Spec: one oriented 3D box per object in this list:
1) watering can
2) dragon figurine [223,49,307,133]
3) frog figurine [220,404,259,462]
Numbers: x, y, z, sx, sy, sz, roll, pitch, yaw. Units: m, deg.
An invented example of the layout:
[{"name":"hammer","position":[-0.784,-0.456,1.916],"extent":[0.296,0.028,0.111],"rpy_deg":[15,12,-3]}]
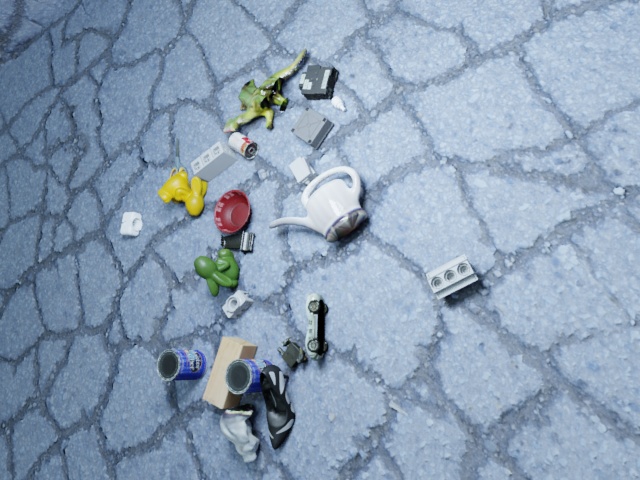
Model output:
[{"name":"watering can","position":[0.005,-0.083,1.657],"extent":[0.345,0.103,0.228],"rpy_deg":[-39,63,13]},{"name":"dragon figurine","position":[-0.222,-0.557,1.926],"extent":[0.245,0.120,0.412],"rpy_deg":[27,81,39]},{"name":"frog figurine","position":[-0.251,0.606,1.601],"extent":[0.136,0.123,0.160],"rpy_deg":[-11,78,60]}]
